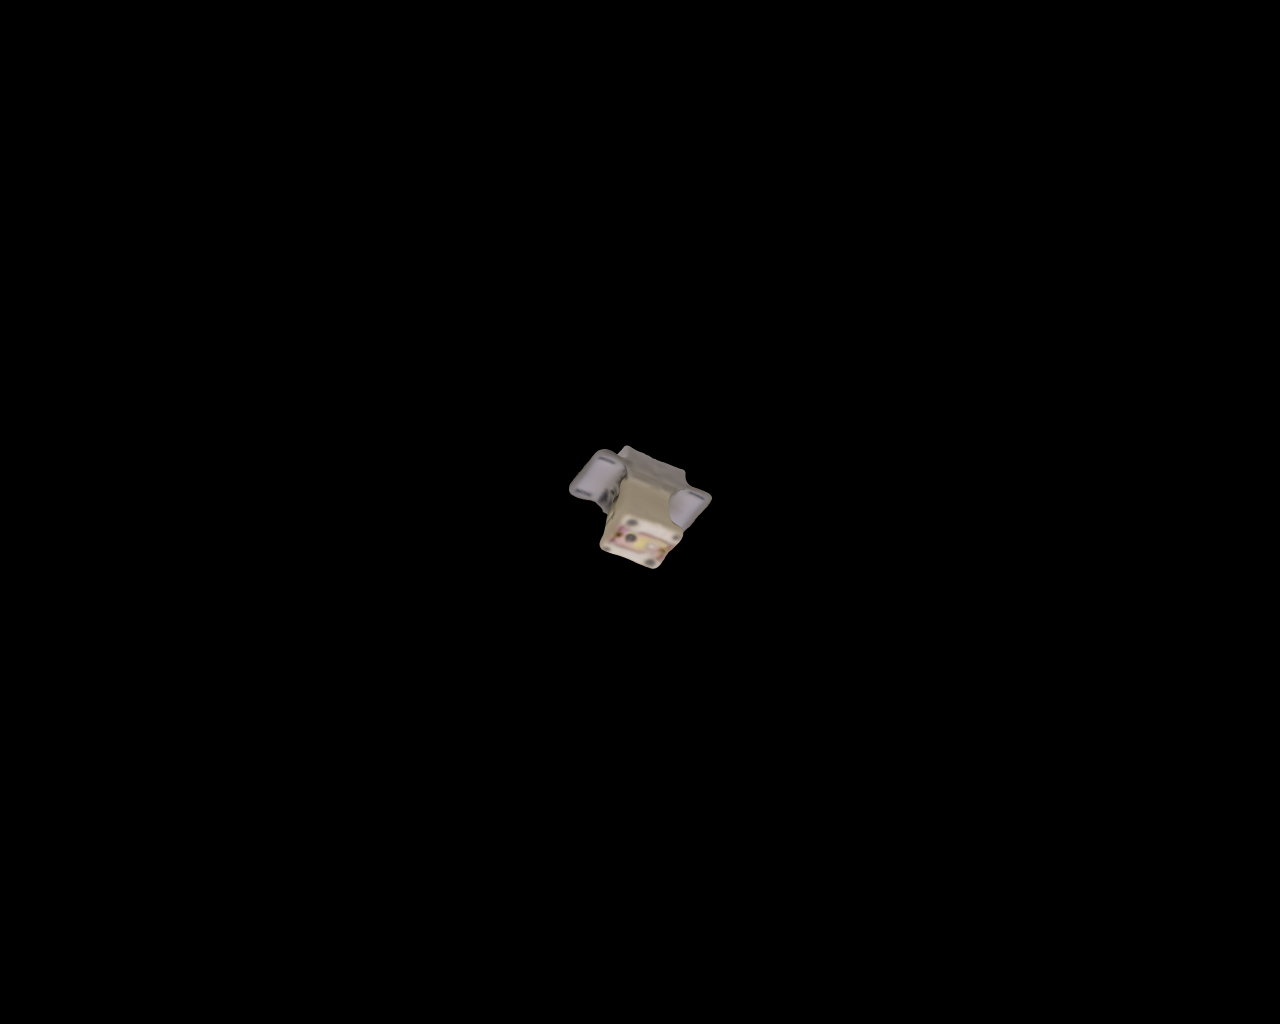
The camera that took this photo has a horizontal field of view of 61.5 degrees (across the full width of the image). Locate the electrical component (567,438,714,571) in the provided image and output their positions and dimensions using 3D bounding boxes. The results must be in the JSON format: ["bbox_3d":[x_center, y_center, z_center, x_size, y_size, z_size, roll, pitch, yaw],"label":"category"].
[{"bbox_3d":[0.001,-0.003,0.650,0.081,0.064,0.042,22,-48,-21],"label":"electrical component"}]
